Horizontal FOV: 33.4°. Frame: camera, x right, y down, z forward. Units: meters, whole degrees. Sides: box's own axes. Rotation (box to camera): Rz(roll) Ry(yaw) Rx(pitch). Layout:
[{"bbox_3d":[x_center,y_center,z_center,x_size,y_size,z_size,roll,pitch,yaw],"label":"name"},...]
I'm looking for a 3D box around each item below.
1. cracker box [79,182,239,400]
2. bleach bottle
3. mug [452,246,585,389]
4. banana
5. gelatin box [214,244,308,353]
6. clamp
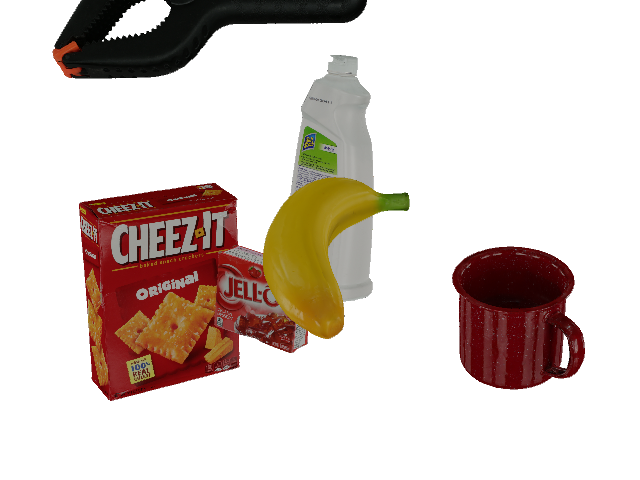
[{"bbox_3d":[-0.175,0.056,1.190,0.163,0.214,0.072,-11,23,-29],"label":"cracker box"},{"bbox_3d":[0.018,-0.069,1.136,0.103,0.251,0.067,17,17,37],"label":"bleach bottle"},{"bbox_3d":[0.159,0.067,0.835,0.093,0.081,0.117,-26,37,-32],"label":"mug"},{"bbox_3d":[0.002,-0.001,0.629,0.070,0.037,0.197,3,25,16],"label":"banana"},{"bbox_3d":[-0.052,0.051,0.949,0.089,0.073,0.030,17,22,29],"label":"gelatin box"},{"bbox_3d":[-0.084,-0.168,0.738,0.210,0.165,0.036,-38,-19,-8],"label":"clamp"}]
